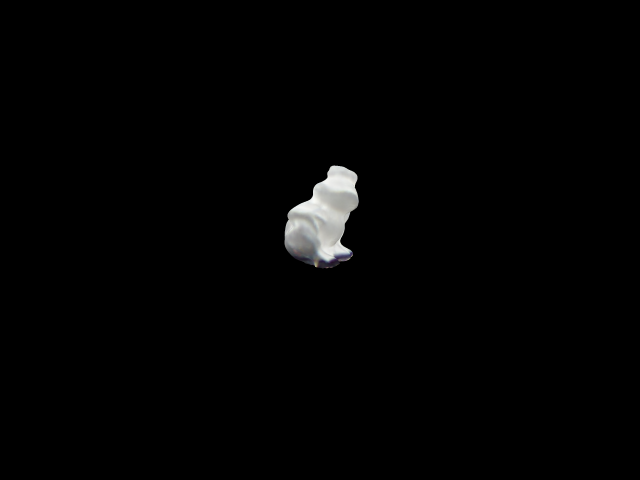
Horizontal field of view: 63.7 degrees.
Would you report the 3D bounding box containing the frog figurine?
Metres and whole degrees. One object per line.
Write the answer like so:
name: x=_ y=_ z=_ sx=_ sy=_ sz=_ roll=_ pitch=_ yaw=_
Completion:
frog figurine: x=0.003 y=-0.043 z=0.850 sx=0.123 sy=0.159 sz=0.138 roll=5 pitch=7 yaw=43
